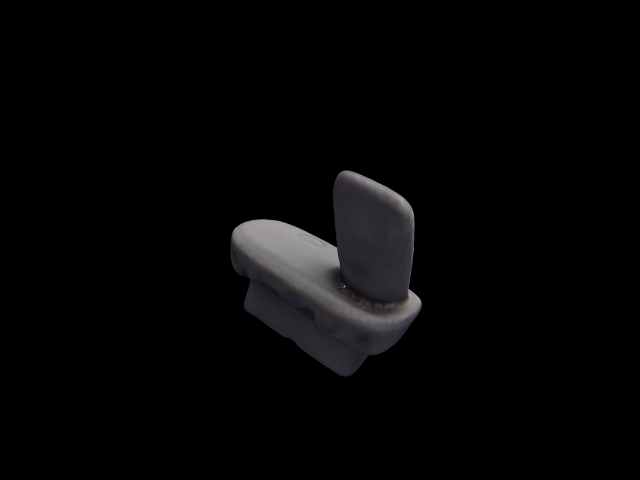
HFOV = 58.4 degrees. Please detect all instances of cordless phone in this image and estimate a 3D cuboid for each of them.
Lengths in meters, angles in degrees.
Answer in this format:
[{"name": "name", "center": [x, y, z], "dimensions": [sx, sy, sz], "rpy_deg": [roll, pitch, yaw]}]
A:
[{"name": "cordless phone", "center": [0.004, 0.001, 0.400], "dimensions": [0.147, 0.185, 0.094], "rpy_deg": [27, 58, 18]}]
